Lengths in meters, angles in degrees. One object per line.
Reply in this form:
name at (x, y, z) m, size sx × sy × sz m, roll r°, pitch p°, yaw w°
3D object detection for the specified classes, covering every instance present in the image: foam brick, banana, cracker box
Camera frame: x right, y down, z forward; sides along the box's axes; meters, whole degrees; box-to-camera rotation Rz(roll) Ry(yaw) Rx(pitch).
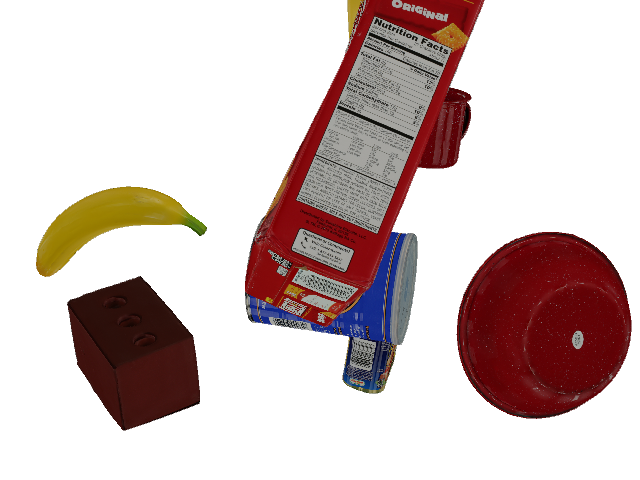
foam brick at (-0.115, 0.069, 0.657) m, size 0.052 × 0.051 × 0.078 m, roll -19°, pitch 37°, yaw -28°
banana at (-0.205, -0.012, 1.011) m, size 0.198 × 0.069 × 0.037 m, roll -13°, pitch 18°, yaw 27°
cracker box at (0.025, -0.064, 0.669) m, size 0.072 × 0.213 × 0.164 m, roll 23°, pitch -14°, yaw -2°

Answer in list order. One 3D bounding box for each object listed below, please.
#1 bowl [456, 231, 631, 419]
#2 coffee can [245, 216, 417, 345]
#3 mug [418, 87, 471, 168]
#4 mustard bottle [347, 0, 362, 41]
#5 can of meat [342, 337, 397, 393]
bowl at (0.197, 0.076, 0.879) m, size 0.162 × 0.162 × 0.055 m, roll 0°, pitch 7°, yaw -16°
coffee can at (0.012, 0.036, 0.983) m, size 0.140 × 0.103 × 0.102 m, roll 8°, pitch 1°, yaw 12°
mug at (0.132, -0.134, 1.244) m, size 0.117 × 0.081 × 0.093 m, roll -14°, pitch 28°, yaw -42°
mustard bottle at (0.058, -0.179, 0.912) m, size 0.058 × 0.191 × 0.096 m, roll 11°, pitch 34°, yaw 28°
can of meat at (0.063, 0.120, 1.265) m, size 0.057 × 0.084 × 0.102 m, roll 13°, pitch 26°, yaw 10°
